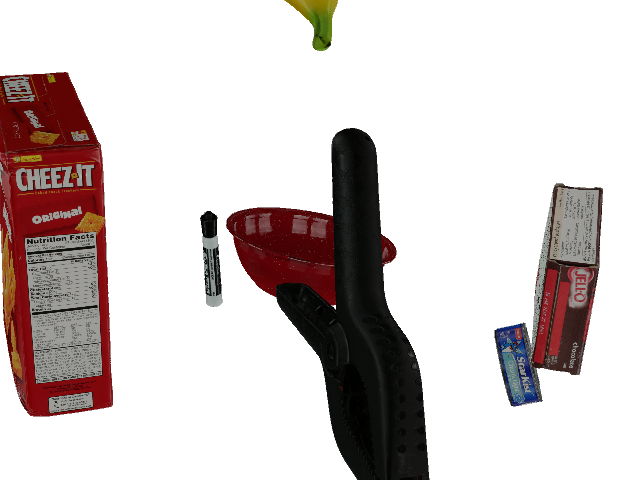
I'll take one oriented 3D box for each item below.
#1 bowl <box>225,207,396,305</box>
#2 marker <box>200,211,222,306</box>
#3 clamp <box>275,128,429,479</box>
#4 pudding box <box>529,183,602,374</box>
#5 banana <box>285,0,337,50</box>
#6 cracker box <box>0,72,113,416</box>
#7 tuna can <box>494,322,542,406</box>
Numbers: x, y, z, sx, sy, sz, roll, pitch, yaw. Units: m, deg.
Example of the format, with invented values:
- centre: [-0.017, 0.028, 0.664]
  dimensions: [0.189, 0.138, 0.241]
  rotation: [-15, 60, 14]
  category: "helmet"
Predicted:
- centre: [-0.013, 0.019, 0.999]
  dimensions: [0.162, 0.055, 0.162]
  rotation: [10, 17, -3]
  category: "bowl"
- centre: [-0.123, 0.021, 1.199]
  dimensions: [0.020, 0.121, 0.020]
  rotation: [0, 33, 0]
  category: "marker"
- centre: [0.022, 0.052, 0.605]
  dimensions: [0.036, 0.210, 0.165]
  rotation: [-3, -43, -19]
  category: "clamp"
- centre: [0.173, 0.024, 0.749]
  dimensions: [0.039, 0.090, 0.113]
  rotation: [8, 32, 9]
  category: "pudding box"
- centre: [-0.060, -0.170, 0.665]
  dimensions: [0.198, 0.069, 0.037]
  rotation: [20, -33, 31]
  category: "banana"
- centre: [-0.208, 0.000, 0.808]
  dimensions: [0.072, 0.214, 0.164]
  rotation: [-7, 28, -19]
  category: "cracker box"
- centre: [0.210, 0.132, 1.134]
  dimensions: [0.034, 0.086, 0.086]
  rotation: [-13, -3, 11]
  category: "tuna can"
